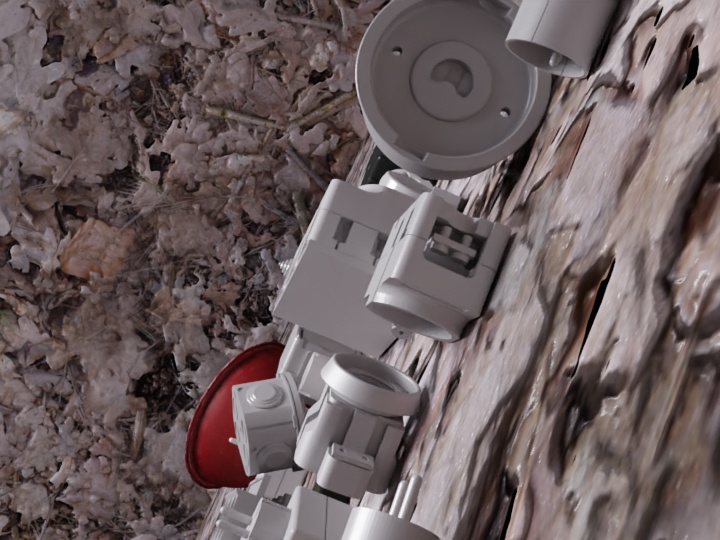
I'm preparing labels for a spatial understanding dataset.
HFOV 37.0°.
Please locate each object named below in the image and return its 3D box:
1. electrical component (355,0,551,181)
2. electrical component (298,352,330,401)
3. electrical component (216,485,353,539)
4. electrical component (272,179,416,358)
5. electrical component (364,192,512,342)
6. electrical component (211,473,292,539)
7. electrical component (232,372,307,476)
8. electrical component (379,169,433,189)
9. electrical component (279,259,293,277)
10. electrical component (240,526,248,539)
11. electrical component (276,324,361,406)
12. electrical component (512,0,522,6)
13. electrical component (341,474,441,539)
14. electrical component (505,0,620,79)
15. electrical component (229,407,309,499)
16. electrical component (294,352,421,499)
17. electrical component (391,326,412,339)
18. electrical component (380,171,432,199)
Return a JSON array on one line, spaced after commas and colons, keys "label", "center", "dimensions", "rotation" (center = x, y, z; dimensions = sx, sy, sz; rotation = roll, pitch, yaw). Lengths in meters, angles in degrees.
[{"label": "electrical component", "center": [0.051, -0.103, 0.619], "dimensions": [0.060, 0.108, 0.108], "rotation": [103, -171, -83]}, {"label": "electrical component", "center": [-0.020, 0.088, 0.836], "dimensions": [0.040, 0.046, 0.040], "rotation": [-157, 90, -85]}, {"label": "electrical component", "center": [-0.046, 0.155, 0.618], "dimensions": [0.065, 0.077, 0.047], "rotation": [-94, 27, -79]}, {"label": "electrical component", "center": [0.000, 0.000, 0.762], "dimensions": [0.150, 0.089, 0.061], "rotation": [124, 168, -67]}, {"label": "electrical component", "center": [0.038, 0.002, 0.572], "dimensions": [0.089, 0.050, 0.055], "rotation": [134, 158, -77]}, {"label": "electrical component", "center": [-0.081, 0.207, 0.847], "dimensions": [0.121, 0.063, 0.078], "rotation": [128, 165, -72]}, {"label": "electrical component", "center": [-0.072, 0.125, 0.866], "dimensions": [0.080, 0.051, 0.080], "rotation": [172, 90, -75]}, {"label": "electrical component", "center": [0.034, -0.051, 0.907], "dimensions": [0.062, 0.048, 0.048], "rotation": [108, -179, -50]}, {"label": "electrical component", "center": [-0.026, 0.005, 0.979], "dimensions": [0.062, 0.096, 0.061], "rotation": [-170, 104, -85]}, {"label": "electrical component", "center": [-0.066, 0.212, 0.750], "dimensions": [0.055, 0.047, 0.055], "rotation": [-157, 90, -85]}, {"label": "electrical component", "center": [-0.038, 0.087, 0.937], "dimensions": [0.096, 0.062, 0.061], "rotation": [-93, 26, -79]}, {"label": "electrical component", "center": [0.095, -0.169, 0.756], "dimensions": [0.099, 0.048, 0.099], "rotation": [-74, 8, -55]}, {"label": "electrical component", "center": [0.007, 0.117, 0.412], "dimensions": [0.077, 0.043, 0.079], "rotation": [125, 167, -68]}, {"label": "electrical component", "center": [0.106, -0.139, 0.524], "dimensions": [0.043, 0.043, 0.081], "rotation": [-172, 105, -85]}, {"label": "electrical component", "center": [-0.081, 0.160, 0.983], "dimensions": [0.047, 0.076, 0.083], "rotation": [-164, 97, -85]}, {"label": "electrical component", "center": [-0.001, 0.082, 0.589], "dimensions": [0.078, 0.058, 0.057], "rotation": [-89, 20, -78]}, {"label": "electrical component", "center": [0.034, 0.007, 0.649], "dimensions": [0.040, 0.040, 0.078], "rotation": [119, 172, -52]}, {"label": "electrical component", "center": [0.032, -0.045, 0.841], "dimensions": [0.047, 0.055, 0.055], "rotation": [-62, 6, 15]}]
